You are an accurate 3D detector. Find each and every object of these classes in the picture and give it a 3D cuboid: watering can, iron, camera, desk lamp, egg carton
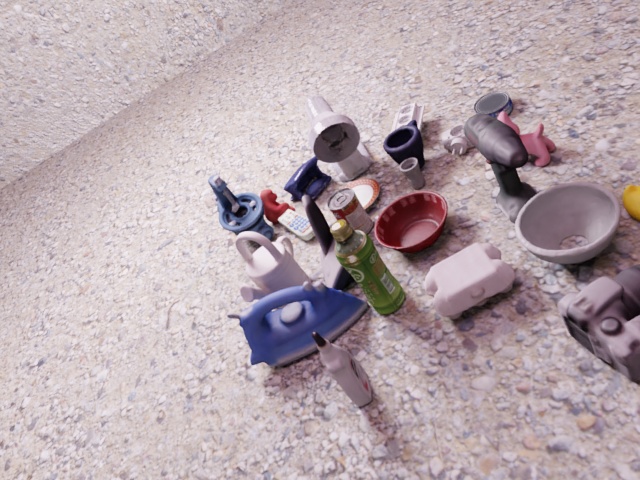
[{"bbox_3d":[-0.109,0.058,1.219,0.100,0.195,0.173,-20,39,21],"label":"watering can"},{"bbox_3d":[-0.047,0.141,1.121,0.258,0.142,0.118,-27,37,12],"label":"iron"},{"bbox_3d":[0.431,0.099,0.810,0.137,0.101,0.142,-38,36,-2],"label":"camera"},{"bbox_3d":[0.039,-0.249,1.424,0.118,0.214,0.203,-31,36,7],"label":"desk lamp"},{"bbox_3d":[0.261,0.072,1.007,0.150,0.070,0.107,-30,36,8],"label":"egg carton"}]

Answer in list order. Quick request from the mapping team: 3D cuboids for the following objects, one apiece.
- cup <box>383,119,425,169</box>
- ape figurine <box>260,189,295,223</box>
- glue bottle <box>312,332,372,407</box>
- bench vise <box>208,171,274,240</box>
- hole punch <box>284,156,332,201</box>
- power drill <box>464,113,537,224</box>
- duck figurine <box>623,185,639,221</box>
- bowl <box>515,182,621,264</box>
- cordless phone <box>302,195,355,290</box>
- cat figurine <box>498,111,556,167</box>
[{"bbox_3d":[0.212,-0.216,1.348,0.091,0.095,0.118,3,51,41],"label":"cup"},{"bbox_3d":[-0.122,-0.095,1.488,0.076,0.092,0.077,-37,36,-1],"label":"ape figurine"},{"bbox_3d":[0.032,0.206,0.956,0.037,0.174,0.078,-30,36,9],"label":"glue bottle"},{"bbox_3d":[-0.235,-0.085,1.460,0.206,0.220,0.122,4,52,42],"label":"bench vise"},{"bbox_3d":[-0.044,-0.162,1.500,0.100,0.091,0.109,15,59,47],"label":"hole punch"},{"bbox_3d":[0.343,-0.134,1.051,0.075,0.209,0.229,-30,36,8],"label":"power drill"},{"bbox_3d":[0.542,-0.077,0.929,0.077,0.086,0.104,-45,37,-12],"label":"duck figurine"},{"bbox_3d":[0.422,-0.016,0.968,0.167,0.075,0.167,-22,38,19],"label":"bowl"},{"bbox_3d":[0.011,0.004,1.189,0.094,0.186,0.147,-31,36,8],"label":"cordless phone"},{"bbox_3d":[0.399,-0.210,1.167,0.127,0.118,0.067,0,49,39],"label":"cat figurine"}]
